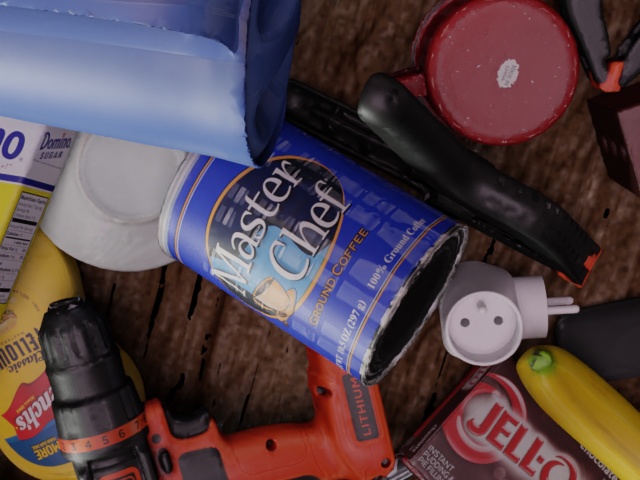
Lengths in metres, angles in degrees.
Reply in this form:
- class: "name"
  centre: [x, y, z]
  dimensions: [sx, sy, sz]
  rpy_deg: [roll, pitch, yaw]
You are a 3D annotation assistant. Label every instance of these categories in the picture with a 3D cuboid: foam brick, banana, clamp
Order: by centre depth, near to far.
- class: "clamp"
  centre: [0.076, -0.033, 0.586]
  dimensions: [0.210, 0.165, 0.036]
  rpy_deg: [30, 88, -13]
- class: "clamp"
  centre: [0.189, -0.169, 0.598]
  dimensions: [0.120, 0.039, 0.171]
  rpy_deg: [3, 107, 8]
- class: "foam brick"
  centre: [0.189, -0.060, 0.601]
  dimensions: [0.051, 0.078, 0.053]
  rpy_deg: [-18, 101, 5]
- class: "banana"
  centre: [0.175, 0.119, 0.619]
  dimensions: [0.197, 0.069, 0.037]
  rpy_deg: [41, 106, -16]

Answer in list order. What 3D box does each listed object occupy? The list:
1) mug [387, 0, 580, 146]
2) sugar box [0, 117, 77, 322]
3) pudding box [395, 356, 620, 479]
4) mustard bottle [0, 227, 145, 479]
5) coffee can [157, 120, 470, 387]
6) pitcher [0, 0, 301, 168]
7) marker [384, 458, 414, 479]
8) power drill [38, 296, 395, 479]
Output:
- class: "mug"
  centre: [0.086, -0.095, 0.597]
  dimensions: [0.117, 0.081, 0.093]
  rpy_deg: [-8, 102, 5]
- class: "sugar box"
  centre: [-0.211, -0.004, 0.598]
  dimensions: [0.093, 0.048, 0.176]
  rpy_deg: [21, 93, 14]
- class: "pudding box"
  centre: [0.116, 0.138, 0.652]
  dimensions: [0.113, 0.039, 0.090]
  rpy_deg: [46, 78, -9]
- class: "mustard bottle"
  centre: [-0.164, 0.091, 0.664]
  dimensions: [0.096, 0.058, 0.191]
  rpy_deg: [-27, 100, 1]
- class: "coffee can"
  centre: [-0.004, 0.001, 0.592]
  dimensions: [0.140, 0.102, 0.103]
  rpy_deg: [32, 103, 17]
- class: "pitcher"
  centre: [-0.134, -0.116, 0.516]
  dimensions: [0.243, 0.145, 0.149]
  rpy_deg: [8, 144, 7]
- class: "marker"
  centre: [0.041, 0.152, 0.685]
  dimensions: [0.121, 0.020, 0.020]
  rpy_deg: [-31, 99, 9]
- class: "power drill"
  centre: [-0.059, 0.102, 0.633]
  dimensions: [0.187, 0.057, 0.184]
  rpy_deg: [-16, 101, -12]
